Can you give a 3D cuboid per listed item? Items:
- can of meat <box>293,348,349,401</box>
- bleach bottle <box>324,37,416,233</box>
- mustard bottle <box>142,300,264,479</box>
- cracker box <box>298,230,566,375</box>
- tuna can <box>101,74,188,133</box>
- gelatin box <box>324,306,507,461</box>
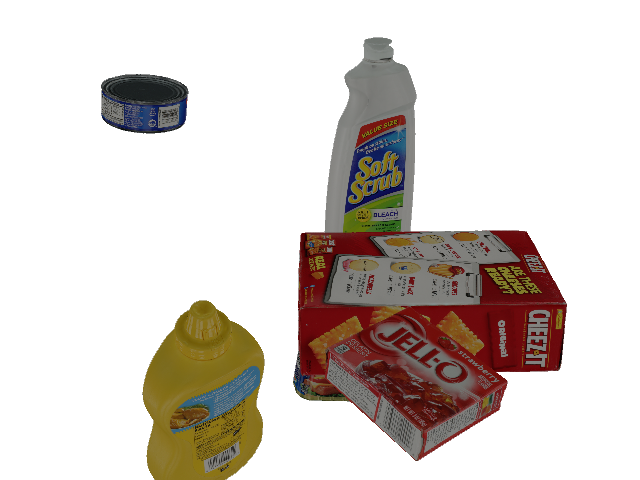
[{"bbox_3d":[0.021,0.142,1.266,0.102,0.084,0.057,4,24,-14],"label":"can of meat"},{"bbox_3d":[0.051,-0.092,1.153,0.102,0.251,0.068,-3,25,-7],"label":"bleach bottle"},{"bbox_3d":[-0.088,0.114,0.812,0.096,0.192,0.058,-25,53,-26],"label":"mustard bottle"},{"bbox_3d":[0.087,0.052,0.926,0.213,0.072,0.164,0,22,-1],"label":"cracker box"},{"bbox_3d":[-0.175,-0.136,1.063,0.086,0.034,0.086,6,26,-3],"label":"tuna can"},{"bbox_3d":[0.057,0.085,0.660,0.073,0.030,0.089,-23,45,-33],"label":"gelatin box"}]
